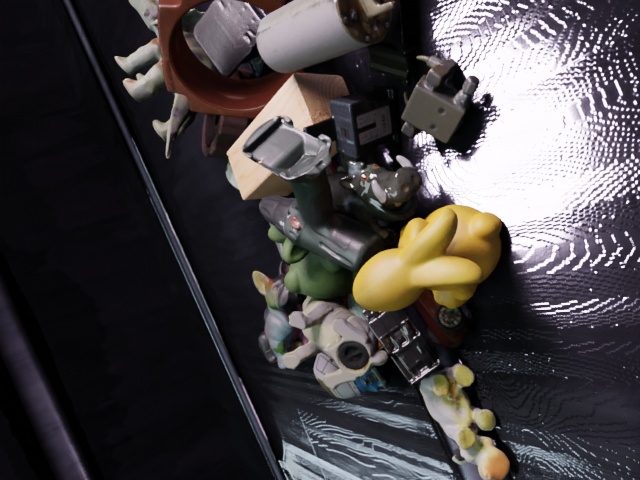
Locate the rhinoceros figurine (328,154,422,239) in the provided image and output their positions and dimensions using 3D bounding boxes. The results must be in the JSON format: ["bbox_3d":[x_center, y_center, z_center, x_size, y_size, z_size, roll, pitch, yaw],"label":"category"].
[{"bbox_3d":[0.067,-0.063,0.713,0.112,0.073,0.190,56,158,-20],"label":"rhinoceros figurine"}]

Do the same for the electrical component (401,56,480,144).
[{"bbox_3d":[0.127,-0.154,0.595,0.078,0.045,0.102,26,145,11],"label":"electrical component"}]

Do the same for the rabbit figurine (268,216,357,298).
[{"bbox_3d":[-0.002,-0.003,0.866,0.121,0.159,0.170,47,134,52],"label":"rabbit figurine"}]

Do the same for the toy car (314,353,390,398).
[{"bbox_3d":[0.045,0.235,0.975,0.109,0.103,0.162,58,164,-25],"label":"toy car"}]

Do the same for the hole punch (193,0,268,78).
[{"bbox_3d":[-0.123,-0.335,0.872,0.116,0.092,0.142,-40,77,32],"label":"hole punch"}]

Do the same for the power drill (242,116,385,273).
[{"bbox_3d":[-0.028,-0.055,0.696,0.232,0.086,0.207,32,153,33],"label":"power drill"}]

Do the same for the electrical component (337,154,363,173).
[{"bbox_3d":[0.050,-0.119,0.787,0.094,0.021,0.063,8,118,61],"label":"electrical component"}]

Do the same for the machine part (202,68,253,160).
[{"bbox_3d":[-0.172,-0.232,0.992,0.179,0.056,0.179,-31,55,59],"label":"machine part"}]

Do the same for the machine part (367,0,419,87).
[{"bbox_3d":[0.079,-0.250,0.607,0.084,0.039,0.138,45,149,45],"label":"machine part"}]

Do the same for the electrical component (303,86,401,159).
[{"bbox_3d":[0.040,-0.144,0.675,0.048,0.119,0.074,29,134,51],"label":"electrical component"}]

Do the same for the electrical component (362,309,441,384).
[{"bbox_3d":[0.116,0.137,0.787,0.134,0.058,0.115,55,-179,8],"label":"electrical component"}]

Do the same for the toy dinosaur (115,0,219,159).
[{"bbox_3d":[-0.241,-0.302,0.946,0.405,0.192,0.131,58,-175,33],"label":"toy dinosaur"}]

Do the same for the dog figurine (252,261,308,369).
[{"bbox_3d":[-0.089,0.156,1.188,0.192,0.108,0.219,2,109,64],"label":"dog figurine"}]

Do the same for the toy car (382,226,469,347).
[{"bbox_3d":[0.134,0.060,0.747,0.202,0.053,0.089,55,172,24],"label":"toy car"}]

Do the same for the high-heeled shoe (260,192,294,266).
[{"bbox_3d":[-0.074,-0.069,1.015,0.145,0.086,0.248,147,105,-78],"label":"high-heeled shoe"}]

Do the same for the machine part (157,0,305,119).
[{"bbox_3d":[-0.119,-0.278,0.765,0.201,0.201,0.087,100,173,-51],"label":"machine part"}]

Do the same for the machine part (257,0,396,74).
[{"bbox_3d":[-0.001,-0.244,0.618,0.243,0.079,0.079,5,116,54],"label":"machine part"}]

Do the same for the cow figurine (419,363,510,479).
[{"bbox_3d":[0.202,0.265,0.776,0.167,0.068,0.098,65,160,9],"label":"cow figurine"}]

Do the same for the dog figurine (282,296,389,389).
[{"bbox_3d":[0.038,0.141,0.893,0.172,0.190,0.121,24,112,9],"label":"dog figurine"}]

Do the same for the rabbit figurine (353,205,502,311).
[{"bbox_3d":[0.123,0.033,0.613,0.122,0.173,0.162,67,158,5],"label":"rabbit figurine"}]
